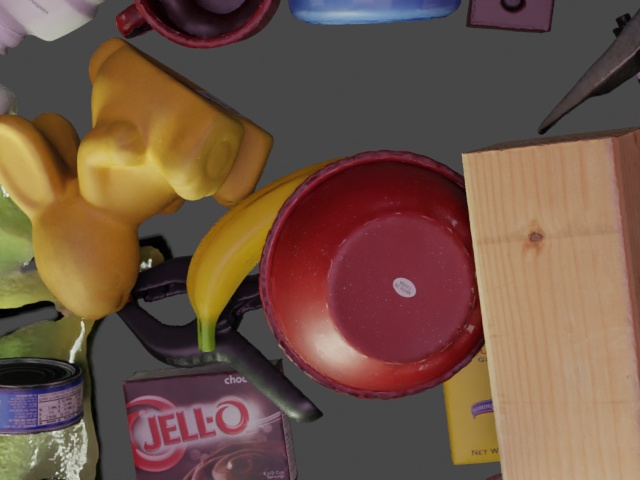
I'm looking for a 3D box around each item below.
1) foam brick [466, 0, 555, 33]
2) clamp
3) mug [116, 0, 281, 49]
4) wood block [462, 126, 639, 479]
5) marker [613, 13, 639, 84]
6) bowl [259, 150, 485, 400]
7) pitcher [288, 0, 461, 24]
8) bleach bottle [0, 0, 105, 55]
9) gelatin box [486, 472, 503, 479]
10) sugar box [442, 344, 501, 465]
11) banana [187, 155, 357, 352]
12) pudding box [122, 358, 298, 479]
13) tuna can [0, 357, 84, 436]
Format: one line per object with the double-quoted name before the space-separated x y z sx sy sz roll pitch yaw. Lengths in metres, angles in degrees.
"foam brick" 0.124 -0.173 0.680 0.053 0.051 0.078 6 99 5
"clamp" -0.063 0.062 0.722 0.171 0.039 0.120 -1 61 12
"mug" -0.078 -0.162 0.686 0.117 0.081 0.093 -31 94 9
"wood block" 0.151 0.042 0.634 0.091 0.090 0.206 -5 97 28
"marker" 0.224 -0.092 0.698 0.020 0.020 0.121 -26 95 9
"bowl" 0.045 0.026 0.656 0.162 0.055 0.162 -1 97 -7
"pitcher" 0.023 -0.252 0.629 0.149 0.145 0.243 -5 104 -11
"bleach bottle" -0.144 -0.228 0.694 0.102 0.068 0.251 44 102 -1
"gelatin box" 0.169 0.185 0.741 0.089 0.030 0.073 -28 96 9
"sugar box" 0.124 0.058 0.718 0.093 0.048 0.176 -7 99 6
"banana" -0.016 -0.011 0.700 0.197 0.037 0.069 -35 122 -8
"pudding box" -0.077 0.134 0.752 0.113 0.039 0.090 -7 96 6
"tuna can" -0.207 0.107 0.738 0.086 0.086 0.034 3 97 5
